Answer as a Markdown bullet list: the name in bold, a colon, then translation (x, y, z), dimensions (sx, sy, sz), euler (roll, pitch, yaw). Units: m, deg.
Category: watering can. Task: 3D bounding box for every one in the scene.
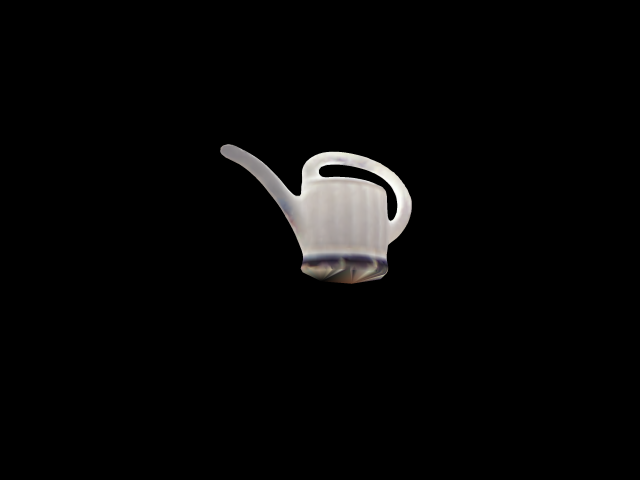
- **watering can**: translation (0.003, -0.043, 0.850), dimensions (0.347, 0.227, 0.103), euler (5, -14, -23)
